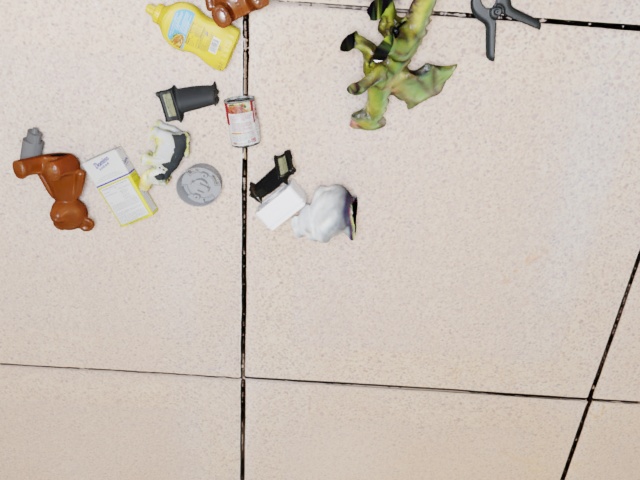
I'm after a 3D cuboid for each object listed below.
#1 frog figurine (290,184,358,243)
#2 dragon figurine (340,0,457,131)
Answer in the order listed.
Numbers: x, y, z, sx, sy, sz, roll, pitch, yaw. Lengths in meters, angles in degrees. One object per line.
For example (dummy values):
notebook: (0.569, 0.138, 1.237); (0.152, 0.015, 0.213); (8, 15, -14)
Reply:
frog figurine: (0.004, -0.061, 1.206); (0.159, 0.122, 0.138); (-2, 81, 11)
dragon figurine: (0.186, -0.375, 1.053); (0.241, 0.125, 0.404); (15, 131, -45)
